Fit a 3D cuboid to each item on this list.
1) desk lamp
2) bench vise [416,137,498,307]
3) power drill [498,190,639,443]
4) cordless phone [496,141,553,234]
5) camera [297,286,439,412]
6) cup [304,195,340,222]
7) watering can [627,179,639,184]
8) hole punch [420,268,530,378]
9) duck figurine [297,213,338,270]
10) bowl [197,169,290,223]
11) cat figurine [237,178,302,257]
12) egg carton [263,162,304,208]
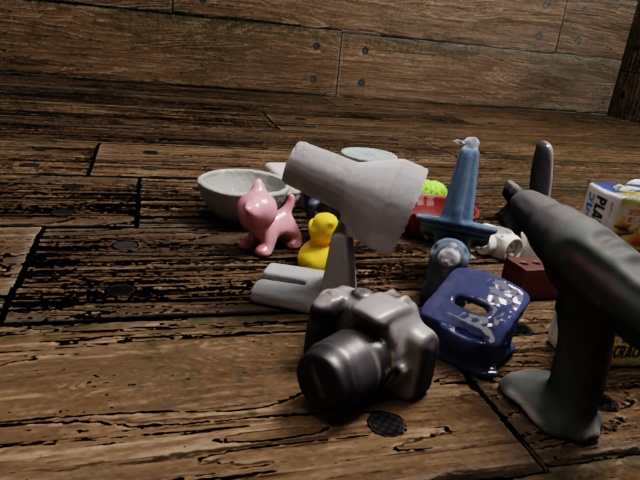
[{"bbox_3d":[0.023,-0.013,0.736,0.203,0.213,0.118,9,21,7],"label":"desk lamp"},{"bbox_3d":[0.206,-0.027,0.815,0.121,0.220,0.207,5,21,-4],"label":"bench vise"},{"bbox_3d":[0.249,0.078,0.571,0.076,0.208,0.229,-3,23,-23],"label":"power drill"},{"bbox_3d":[0.424,-0.112,1.142,0.094,0.185,0.147,4,21,-5],"label":"cordless phone"},{"bbox_3d":[0.032,0.106,0.589,0.142,0.101,0.137,23,27,37],"label":"camera"},{"bbox_3d":[0.009,-0.038,0.961,0.091,0.095,0.118,15,23,22],"label":"cup"},{"bbox_3d":[0.621,-0.060,1.050,0.101,0.194,0.172,-8,25,-31],"label":"watering can"},{"bbox_3d":[0.181,0.093,0.677,0.108,0.091,0.101,22,26,35],"label":"hole punch"},{"bbox_3d":[0.008,0.003,0.868,0.078,0.086,0.104,-4,23,-24],"label":"duck figurine"},{"bbox_3d":[-0.139,-0.074,1.042,0.167,0.075,0.167,5,21,-2],"label":"bowl"},{"bbox_3d":[-0.084,-0.040,0.908,0.067,0.118,0.128,23,27,37],"label":"cat figurine"},{"bbox_3d":[-0.060,-0.115,1.175,0.107,0.069,0.150,-3,23,-23],"label":"egg carton"}]
